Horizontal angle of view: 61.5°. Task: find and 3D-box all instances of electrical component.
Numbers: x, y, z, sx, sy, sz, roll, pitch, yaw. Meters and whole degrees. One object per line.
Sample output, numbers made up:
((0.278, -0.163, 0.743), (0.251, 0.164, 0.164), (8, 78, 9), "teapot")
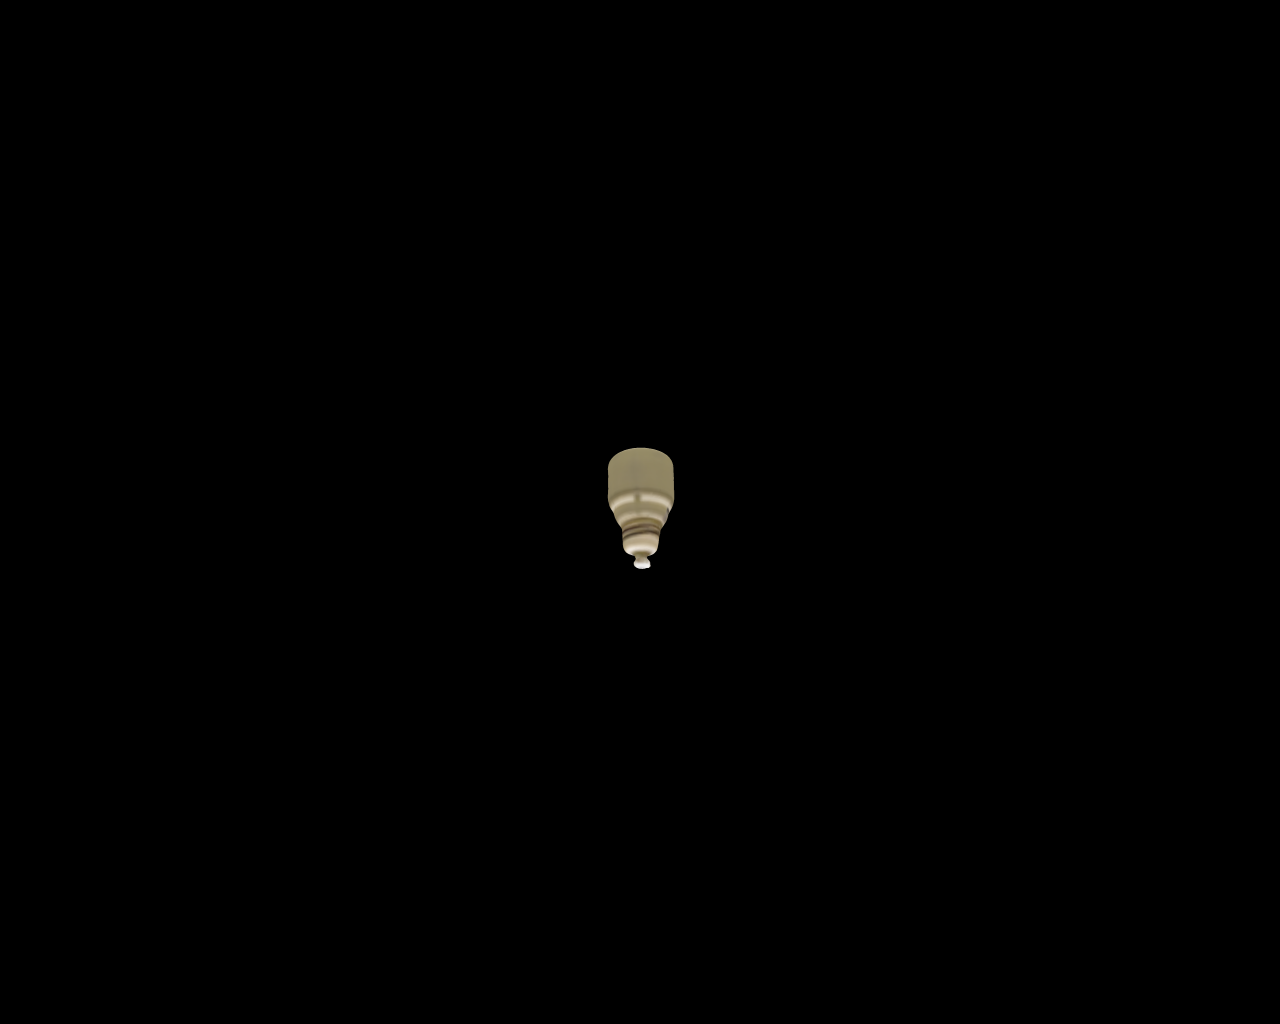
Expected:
((0.001, -0.003, 0.650), (0.040, 0.078, 0.040), (0, -24, 0), "electrical component")
